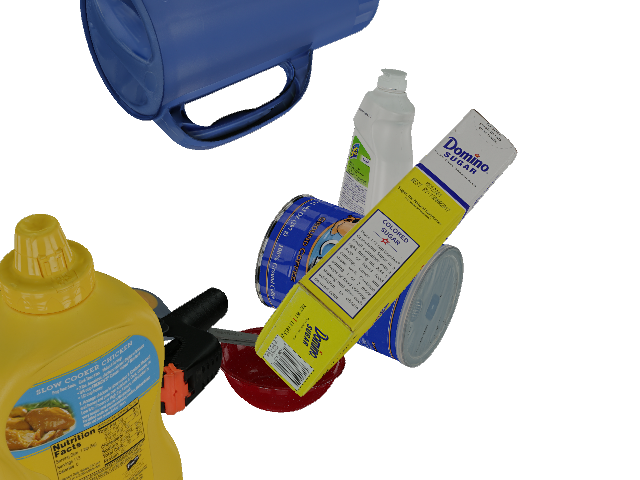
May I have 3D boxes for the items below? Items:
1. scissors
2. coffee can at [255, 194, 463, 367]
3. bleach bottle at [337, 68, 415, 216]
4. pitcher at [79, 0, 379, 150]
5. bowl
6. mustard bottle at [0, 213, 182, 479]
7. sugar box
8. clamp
[{"bbox_3d":[-0.125,0.075,1.008,0.201,0.016,0.096,-1,33,-8],"label":"scissors"},{"bbox_3d":[0.032,0.031,0.878,0.140,0.103,0.102,21,9,26],"label":"coffee can"},{"bbox_3d":[0.063,-0.058,1.156,0.068,0.251,0.103,-2,22,-28],"label":"bleach bottle"},{"bbox_3d":[-0.066,-0.190,0.908,0.242,0.149,0.145,-24,44,-30],"label":"pitcher"},{"bbox_3d":[-0.051,0.167,1.329,0.162,0.055,0.162,3,22,-2],"label":"bowl"},{"bbox_3d":[-0.118,0.072,0.501,0.096,0.192,0.058,-26,43,-31],"label":"mustard bottle"},{"bbox_3d":[0.040,0.005,0.620,0.176,0.048,0.093,-42,-8,-33],"label":"sugar box"},{"bbox_3d":[-0.117,0.073,0.766,0.164,0.036,0.210,-9,14,-25],"label":"clamp"}]
